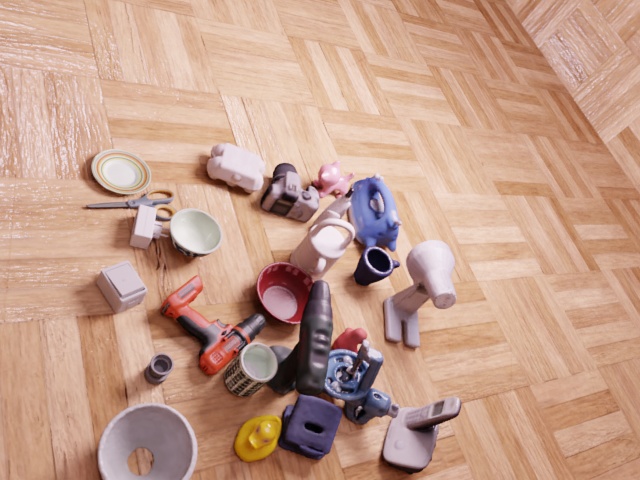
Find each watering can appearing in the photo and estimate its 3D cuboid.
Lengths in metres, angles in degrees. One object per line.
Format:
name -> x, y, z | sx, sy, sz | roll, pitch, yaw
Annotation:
watering can -> 0.011, 0.004, 1.387 | 0.101, 0.193, 0.172 | 7, 54, -29

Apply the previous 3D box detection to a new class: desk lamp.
desk lamp -> 0.259, 0.133, 1.437 | 0.118, 0.213, 0.203 | 18, 49, -20

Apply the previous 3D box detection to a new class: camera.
camera -> -0.073, -0.138, 1.507 | 0.143, 0.100, 0.136 | 16, 50, -22

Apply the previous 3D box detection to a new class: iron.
iron -> 0.157, -0.099, 1.599 | 0.119, 0.141, 0.258 | 5, 55, -30

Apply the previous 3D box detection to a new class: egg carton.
egg carton -> -0.214, -0.184, 1.473 | 0.151, 0.069, 0.107 | 20, 48, -20

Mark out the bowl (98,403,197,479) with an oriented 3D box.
bowl -> -0.301, 0.373, 0.986 | 0.168, 0.074, 0.167 | 18, 49, -21

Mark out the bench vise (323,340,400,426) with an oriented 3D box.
bench vise -> 0.093, 0.288, 1.206 | 0.208, 0.219, 0.121 | 23, 47, -17

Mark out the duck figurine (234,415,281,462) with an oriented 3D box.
duck figurine -> -0.108, 0.373, 1.104 | 0.077, 0.086, 0.105 | 49, 46, 9

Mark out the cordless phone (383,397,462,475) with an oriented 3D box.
cordless phone -> 0.223, 0.410, 1.221 | 0.094, 0.184, 0.148 | 32, 45, -7

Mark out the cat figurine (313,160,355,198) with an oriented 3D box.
cat figurine -> 0.039, -0.173, 1.594 | 0.128, 0.117, 0.067 | 0, 57, -33

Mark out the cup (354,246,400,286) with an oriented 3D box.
cup -> 0.141, 0.077, 1.486 | 0.118, 0.094, 0.091 | 5, 55, -30

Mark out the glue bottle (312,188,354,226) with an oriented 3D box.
glue bottle -> 0.045, -0.081, 1.489 | 0.078, 0.173, 0.037 | -25, 73, -42

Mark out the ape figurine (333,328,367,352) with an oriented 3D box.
ape figurine -> 0.077, 0.235, 1.326 | 0.076, 0.092, 0.077 | 11, 52, -26

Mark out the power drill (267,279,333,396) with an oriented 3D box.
power drill -> -0.039, 0.221, 1.179 | 0.076, 0.208, 0.229 | 16, 50, -22

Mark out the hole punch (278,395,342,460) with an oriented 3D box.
hole punch -> -0.017, 0.379, 1.156 | 0.109, 0.091, 0.101 | 24, 47, -15
